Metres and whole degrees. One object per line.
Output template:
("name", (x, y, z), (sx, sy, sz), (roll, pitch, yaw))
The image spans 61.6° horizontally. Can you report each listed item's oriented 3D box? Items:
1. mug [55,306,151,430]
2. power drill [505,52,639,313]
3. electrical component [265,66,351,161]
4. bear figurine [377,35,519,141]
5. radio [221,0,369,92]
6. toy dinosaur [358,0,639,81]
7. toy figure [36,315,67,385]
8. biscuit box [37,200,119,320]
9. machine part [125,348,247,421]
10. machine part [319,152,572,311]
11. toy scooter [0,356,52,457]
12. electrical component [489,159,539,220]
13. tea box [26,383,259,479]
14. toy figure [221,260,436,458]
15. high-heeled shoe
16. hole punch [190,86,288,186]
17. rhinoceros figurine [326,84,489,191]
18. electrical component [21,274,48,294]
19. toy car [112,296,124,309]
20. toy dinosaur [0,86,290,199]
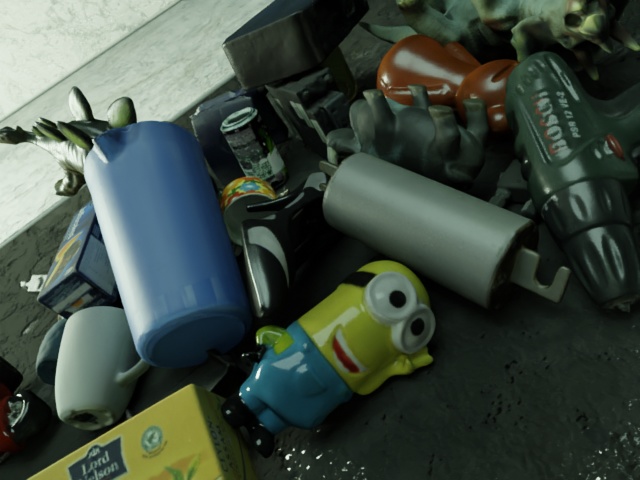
("mug", (-0.213, 0.130, 0.543), (0.110, 0.080, 0.107), (-16, 48, 11))
("power drill", (0.263, -0.074, 0.417), (0.207, 0.085, 0.232), (-25, 56, 13))
("electrical component", (-0.001, -0.167, 0.710), (0.058, 0.114, 0.134), (-42, 35, -9))
("bear figurine", (0.159, -0.154, 0.598), (0.120, 0.131, 0.196), (-44, 55, -16))
("radio", (-0.025, -0.296, 0.739), (0.131, 0.073, 0.230), (-7, 37, 31))
("toy dinosaur", (0.204, -0.264, 0.657), (0.131, 0.192, 0.405), (-46, 20, -10))
("toy figure", (-0.293, 0.105, 0.645), (0.064, 0.057, 0.155), (-19, 31, 6))
("biscuit box", (-0.276, 0.015, 0.656), (0.063, 0.059, 0.203), (-37, 30, 10))
("machine part", (-0.130, 0.154, 0.478), (0.139, 0.039, 0.084), (-42, 31, -13))
("machine part", (0.087, -0.012, 0.451), (0.244, 0.079, 0.079), (29, 65, 34))
("toy scooter", (-0.380, 0.200, 0.580), (0.184, 0.075, 0.135), (17, 58, 42))
("electrical component", (0.198, -0.054, 0.501), (0.063, 0.021, 0.094), (14, 55, 47))
("tea box", (-0.133, 0.190, 0.384), (0.170, 0.068, 0.098), (-32, 58, 2))
("toy figure", (0.008, 0.084, 0.424), (0.180, 0.082, 0.089), (-38, 34, -4))
("high-heeled shoe", (-0.001, -0.002, 0.522), (0.145, 0.086, 0.249), (-6, 29, -6))
("hole punch", (-0.118, -0.151, 0.786), (0.142, 0.115, 0.092), (-13, 47, 25))
("rhinoceros figurine", (0.083, -0.100, 0.549), (0.073, 0.112, 0.191), (-23, 29, -36))
("electrical component", (-0.351, 0.059, 0.740), (0.102, 0.078, 0.045), (-6, 67, 40))
("toy car", (-0.232, 0.036, 0.686), (0.089, 0.053, 0.202), (-40, 31, -2))
("toy dinosaur", (-0.261, -0.101, 0.754), (0.472, 0.198, 0.105), (16, 62, 7))
